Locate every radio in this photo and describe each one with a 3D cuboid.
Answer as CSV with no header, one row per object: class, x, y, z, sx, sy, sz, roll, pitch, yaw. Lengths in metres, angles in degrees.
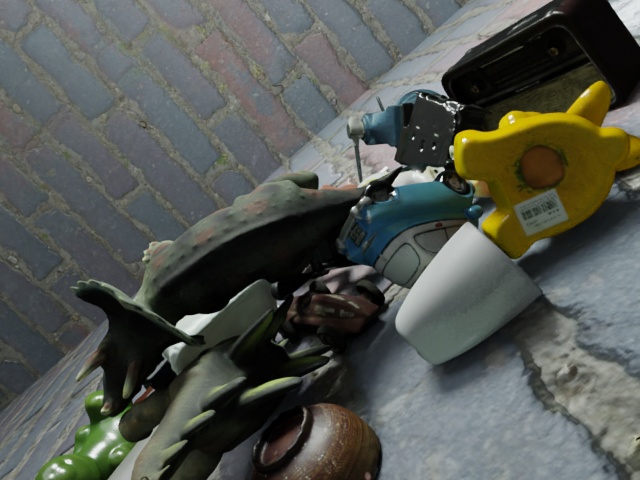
radio,0.271,-0.210,0.686,0.073,0.131,0.230,-45,14,-23

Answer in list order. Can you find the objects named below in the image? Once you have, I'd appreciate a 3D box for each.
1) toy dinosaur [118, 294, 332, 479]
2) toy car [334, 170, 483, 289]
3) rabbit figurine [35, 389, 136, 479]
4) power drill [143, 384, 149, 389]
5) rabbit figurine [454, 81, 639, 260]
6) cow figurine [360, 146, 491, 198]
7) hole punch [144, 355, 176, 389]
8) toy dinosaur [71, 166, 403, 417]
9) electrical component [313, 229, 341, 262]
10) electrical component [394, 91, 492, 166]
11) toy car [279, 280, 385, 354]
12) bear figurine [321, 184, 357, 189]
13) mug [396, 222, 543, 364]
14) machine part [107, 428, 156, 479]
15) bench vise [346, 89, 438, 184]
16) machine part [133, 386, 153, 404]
toy dinosaur,-0.090,0.146,0.511,0.198,0.105,0.471,-43,1,10
toy car,0.103,-0.001,0.543,0.161,0.103,0.109,-6,-39,-34
rabbit figurine,-0.280,0.276,0.649,0.159,0.121,0.170,-69,-15,12
power drill,-0.252,0.177,1.026,0.207,0.086,0.232,-36,16,11
rabbit figurine,0.209,-0.077,0.508,0.162,0.122,0.173,-35,-3,15
cow figurine,0.134,-0.063,0.658,0.167,0.068,0.098,-23,49,5
hole punch,-0.224,0.162,0.791,0.116,0.092,0.142,22,59,40
toy dinosaur,-0.078,0.012,0.544,0.405,0.131,0.192,-34,9,-1
electrical component,-0.001,-0.002,0.694,0.119,0.047,0.075,-24,12,-17
electrical component,0.163,-0.129,0.742,0.115,0.058,0.134,42,125,56
toy car,0.005,0.089,0.671,0.089,0.053,0.202,-44,12,-21
bear figurine,-0.006,-0.045,0.919,0.196,0.132,0.120,-45,-7,-17
mug,0.114,0.047,0.455,0.107,0.081,0.109,-45,6,8
machine part,-0.202,0.284,0.583,0.079,0.079,0.243,-25,22,50
bench vise,0.137,-0.187,0.912,0.224,0.128,0.241,-18,13,-9
machine part,-0.232,0.250,0.808,0.179,0.056,0.179,-39,15,12
